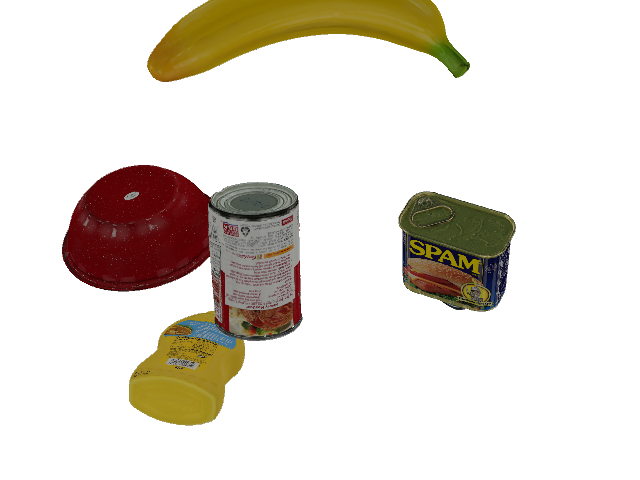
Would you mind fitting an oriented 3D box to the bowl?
[{"bbox_3d":[-0.177,-0.024,1.033,0.162,0.055,0.162,-5,41,4],"label":"bowl"}]

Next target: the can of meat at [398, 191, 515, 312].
[{"bbox_3d":[0.124,0.013,0.981,0.102,0.084,0.057,18,51,20],"label":"can of meat"}]

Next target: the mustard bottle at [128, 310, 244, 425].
[{"bbox_3d":[-0.135,0.127,1.169,0.096,0.058,0.191,8,24,8],"label":"mustard bottle"}]

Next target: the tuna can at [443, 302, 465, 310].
[{"bbox_3d":[0.157,0.042,1.291,0.033,0.086,0.086,-40,15,-19],"label":"tuna can"}]

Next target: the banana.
[{"bbox_3d":[-0.007,-0.130,0.641,0.197,0.069,0.037,-4,-32,-13],"label":"banana"}]

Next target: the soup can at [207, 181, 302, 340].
[{"bbox_3d":[-0.049,0.015,0.804,0.068,0.102,0.068,-1,24,0],"label":"soup can"}]
